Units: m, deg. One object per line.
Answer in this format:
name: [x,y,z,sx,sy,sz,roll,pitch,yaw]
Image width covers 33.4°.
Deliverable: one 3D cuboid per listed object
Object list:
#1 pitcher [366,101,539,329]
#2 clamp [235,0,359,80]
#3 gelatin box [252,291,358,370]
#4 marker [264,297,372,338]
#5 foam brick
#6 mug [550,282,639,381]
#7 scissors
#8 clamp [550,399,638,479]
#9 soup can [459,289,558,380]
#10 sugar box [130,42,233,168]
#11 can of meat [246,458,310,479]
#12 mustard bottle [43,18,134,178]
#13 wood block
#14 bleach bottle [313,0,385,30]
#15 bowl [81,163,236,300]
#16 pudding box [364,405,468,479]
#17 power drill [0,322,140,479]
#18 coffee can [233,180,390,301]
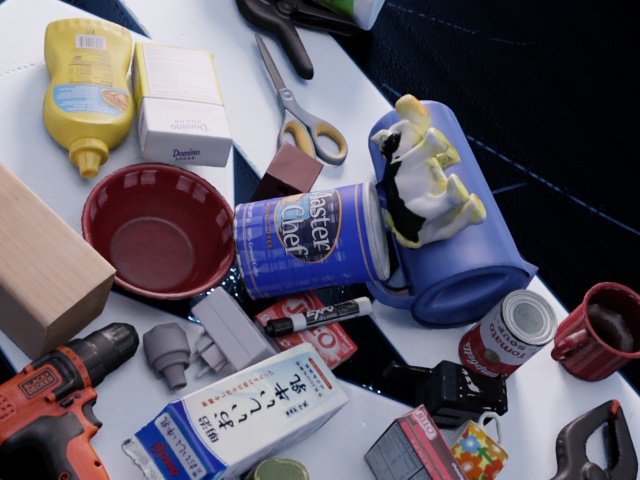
pitcher: [0.123,-0.031,1.187,0.149,0.145,0.243,23,42,-47]
clamp: [-0.046,-0.271,1.322,0.171,0.039,0.120,29,49,1]
gelatin box: [-0.017,0.100,1.105,0.073,0.030,0.089,-30,74,-33]
marker: [-0.002,0.079,1.092,0.120,0.020,0.020,-12,65,-28]
foam brick: [-0.038,-0.058,1.166,0.053,0.078,0.051,30,52,-2]
mug: [0.306,0.110,1.191,0.117,0.082,0.093,-18,67,-30]
scissors: [-0.022,-0.162,1.273,0.096,0.016,0.202,3,61,-23]
clamp: [0.290,0.263,1.118,0.164,0.036,0.209,35,54,2]
soup can: [0.201,0.104,1.142,0.068,0.102,0.068,10,57,-16]
sugar box: [-0.155,-0.149,1.169,0.093,0.048,0.176,4,42,-18]
can of meat: [-0.044,0.257,0.964,0.057,0.084,0.102,6,58,-18]
mustard bottle: [-0.250,-0.151,1.155,0.096,0.058,0.191,3,58,-18]
wood block: [-0.303,0.006,1.016,0.206,0.091,0.090,42,54,7]
bleach bottle: [-0.036,-0.356,1.352,0.251,0.102,0.068,24,78,3]
bowl: [-0.167,0.001,1.094,0.162,0.055,0.162,10,57,-15]
pudding box: [0.092,0.220,1.021,0.039,0.114,0.090,-20,68,-26]
power drill: [-0.199,0.179,0.972,0.184,0.057,0.188,-32,73,-36]
coffee can: [-0.007,0.001,1.090,0.140,0.102,0.103,-10,58,10]
